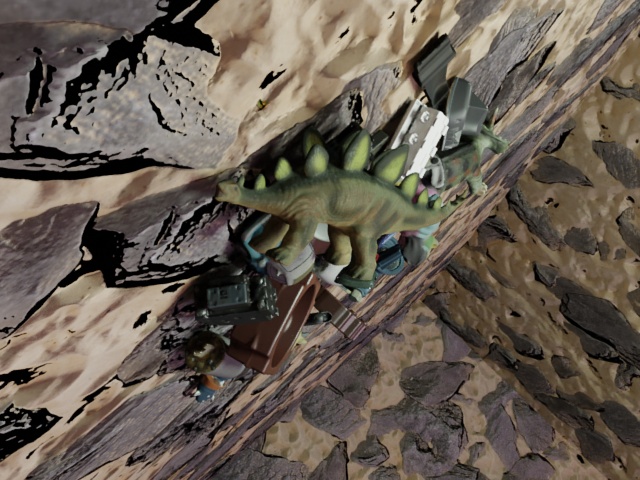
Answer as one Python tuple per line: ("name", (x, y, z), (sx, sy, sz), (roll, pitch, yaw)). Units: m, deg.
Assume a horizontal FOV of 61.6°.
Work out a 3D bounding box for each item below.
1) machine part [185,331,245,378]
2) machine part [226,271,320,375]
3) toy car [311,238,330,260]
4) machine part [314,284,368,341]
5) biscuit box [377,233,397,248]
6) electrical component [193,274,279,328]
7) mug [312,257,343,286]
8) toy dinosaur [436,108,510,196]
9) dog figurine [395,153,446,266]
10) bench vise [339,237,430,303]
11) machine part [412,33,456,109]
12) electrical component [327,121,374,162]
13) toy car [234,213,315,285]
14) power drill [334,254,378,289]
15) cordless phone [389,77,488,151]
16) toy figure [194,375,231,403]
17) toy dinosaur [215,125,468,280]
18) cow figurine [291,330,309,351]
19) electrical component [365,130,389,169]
("machine part", (-0.194, 0.221, 1.023), (0.079, 0.079, 0.243), (-43, 164, -8))
("machine part", (-0.083, 0.140, 0.990), (0.201, 0.087, 0.201), (-64, 169, -11))
("toy car", (-0.002, -0.003, 0.993), (0.089, 0.053, 0.202), (-54, 166, 13))
("machine part", (0.035, 0.168, 1.295), (0.056, 0.179, 0.179), (-48, 164, -3))
("biscuit box", (0.192, -0.066, 1.291), (0.203, 0.063, 0.059), (-39, 161, -22))
("electrical component", (-0.129, 0.094, 0.825), (0.115, 0.058, 0.134), (-11, 163, 3))
("mug", (0.027, 0.042, 1.133), (0.109, 0.081, 0.107), (-59, 155, 7))
("toy dinosaur", (0.262, -0.151, 1.189), (0.405, 0.131, 0.192), (-32, 143, -16))
("dog figurine", (0.202, -0.057, 1.111), (0.219, 0.109, 0.191), (70, 26, -60))
("bench vise", (0.152, 0.051, 1.341), (0.223, 0.129, 0.240), (-41, -178, -41))
("machine part", (0.180, -0.262, 0.845), (0.084, 0.039, 0.138), (-51, 162, -1))
("electrical component", (0.027, -0.113, 0.812), (0.119, 0.048, 0.074), (-43, 163, -6))
("toy car", (-0.059, 0.020, 0.828), (0.109, 0.103, 0.161), (-39, 160, -19))
("power drill", (0.073, -0.021, 0.964), (0.232, 0.086, 0.207), (-29, 122, -77))
("cordless phone", (0.213, -0.207, 1.017), (0.184, 0.089, 0.146), (-33, 164, -2))
("toy figure", (-0.217, 0.293, 1.175), (0.154, 0.064, 0.058), (-42, -158, 7))
("toy dinosaur", (0.056, -0.049, 0.748), (0.471, 0.105, 0.198), (8, 104, -45))
("cow figurine", (-0.102, 0.237, 1.282), (0.127, 0.085, 0.194), (-39, 163, 1))
("electrical component", (0.090, -0.155, 0.906), (0.063, 0.021, 0.094), (-42, 163, -13))
